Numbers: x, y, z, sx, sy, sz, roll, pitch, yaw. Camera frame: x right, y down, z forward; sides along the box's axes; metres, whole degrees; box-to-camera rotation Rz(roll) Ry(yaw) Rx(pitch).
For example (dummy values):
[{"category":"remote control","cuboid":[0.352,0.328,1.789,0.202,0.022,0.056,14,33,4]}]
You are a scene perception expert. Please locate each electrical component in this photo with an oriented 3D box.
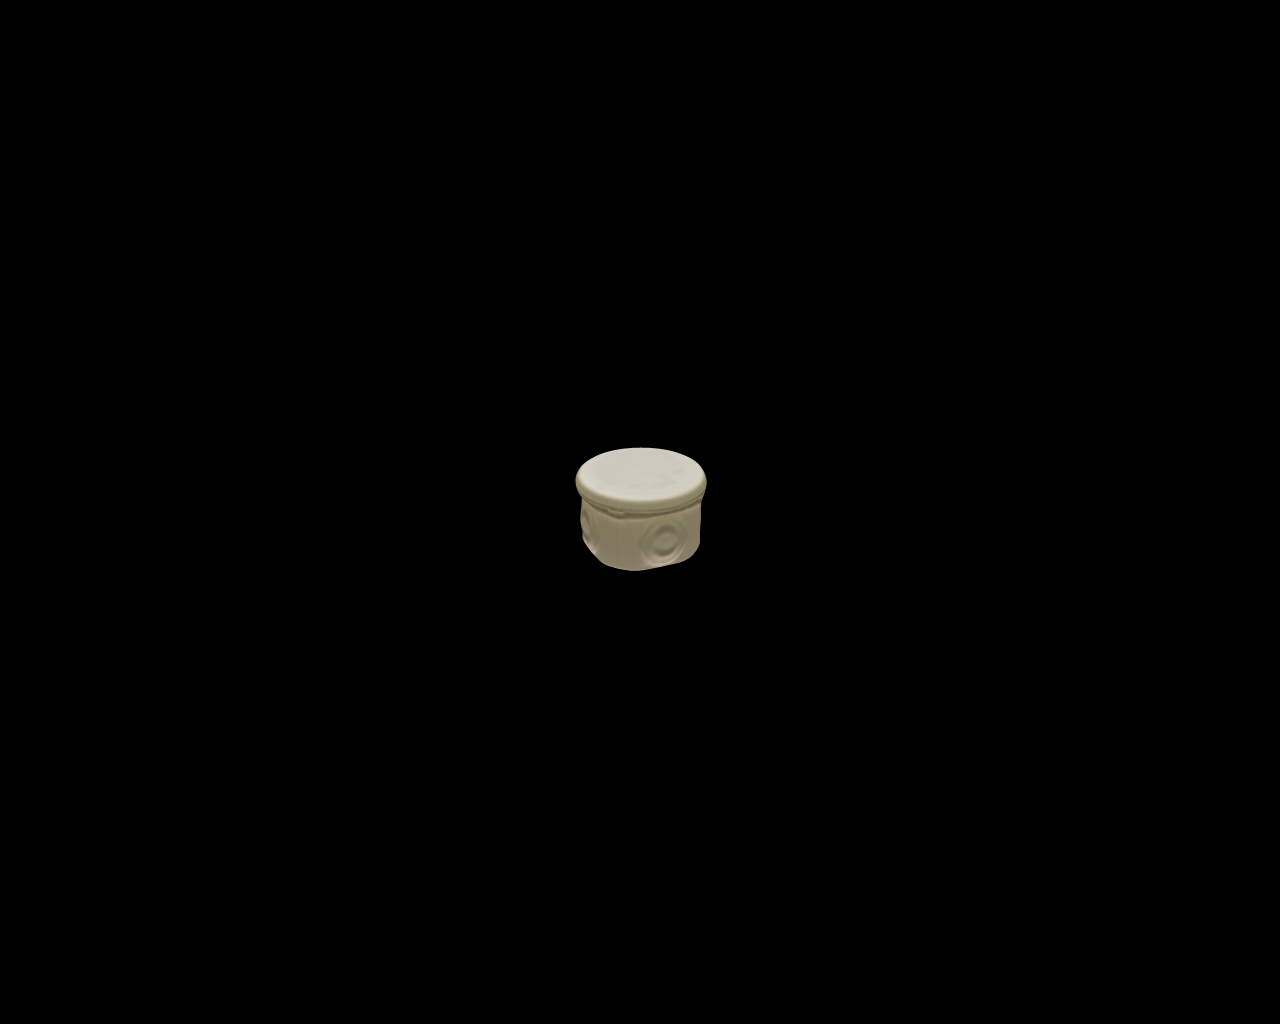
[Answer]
[{"category":"electrical component","cuboid":[0.001,-0.003,0.650,0.080,0.050,0.080,0,27,0]}]
